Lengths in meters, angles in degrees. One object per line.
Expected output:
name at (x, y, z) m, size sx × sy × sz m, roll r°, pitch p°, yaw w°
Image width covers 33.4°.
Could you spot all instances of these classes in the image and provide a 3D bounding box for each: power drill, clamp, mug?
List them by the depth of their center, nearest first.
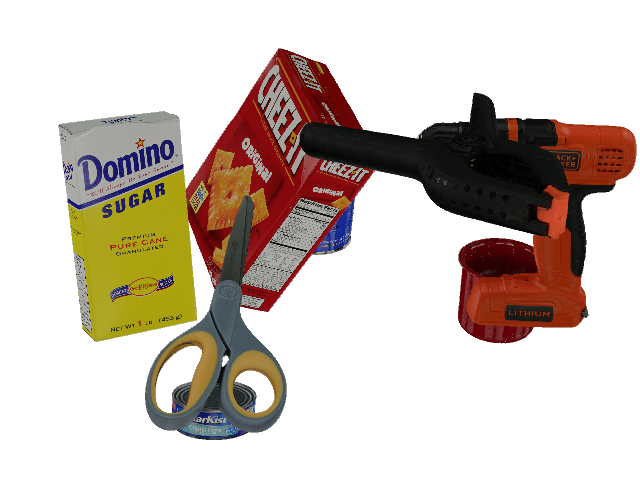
clamp at (0.089, -0.053, 0.732) m, size 0.164 × 0.036 × 0.210 m, roll -11°, pitch 28°, yaw -18°
power drill at (0.172, -0.016, 0.933) m, size 0.184 × 0.188 × 0.057 m, roll 3°, pitch 27°, yaw 4°
mug at (0.186, 0.049, 1.136) m, size 0.093 × 0.081 × 0.117 m, roll -4°, pitch 30°, yaw -10°

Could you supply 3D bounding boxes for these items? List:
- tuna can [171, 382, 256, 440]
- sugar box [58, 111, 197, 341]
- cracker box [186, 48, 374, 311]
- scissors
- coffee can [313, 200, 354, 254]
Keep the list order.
tuna can at (-0.109, 0.172, 1.088) m, size 0.086 × 0.034 × 0.086 m, roll 3°, pitch 13°, yaw -1°
sugar box at (-0.157, -0.013, 0.879) m, size 0.093 × 0.176 × 0.048 m, roll -12°, pitch 19°, yaw -25°
cracker box at (-0.050, -0.060, 1.085) m, size 0.072 × 0.214 × 0.164 m, roll 13°, pitch 36°, yaw -36°
scissors at (-0.047, 0.050, 0.709) m, size 0.096 × 0.016 × 0.201 m, roll 21°, pitch 48°, yaw 9°
coffee can at (-0.006, -0.068, 1.319) m, size 0.103 × 0.140 × 0.103 m, roll 4°, pitch 29°, yaw -3°
